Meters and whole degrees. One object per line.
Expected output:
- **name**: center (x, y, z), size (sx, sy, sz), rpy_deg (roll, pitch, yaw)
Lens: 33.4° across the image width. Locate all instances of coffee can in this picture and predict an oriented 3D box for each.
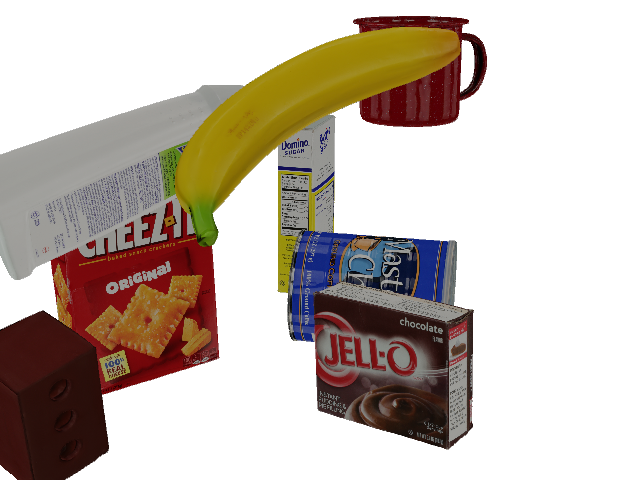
- **coffee can**: center (0.049, 0.046, 0.959), size (0.140, 0.103, 0.102), rpy_deg (4, 1, 9)

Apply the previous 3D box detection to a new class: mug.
- **mug**: center (0.083, -0.139, 0.869), size (0.117, 0.081, 0.093), rpy_deg (-8, 17, -25)

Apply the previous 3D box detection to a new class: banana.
- **banana**: center (-0.011, -0.067, 0.573), size (0.070, 0.197, 0.037), rpy_deg (38, -26, 24)

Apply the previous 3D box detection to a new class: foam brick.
- **foam brick**: center (-0.156, 0.089, 0.593), size (0.051, 0.078, 0.052), rpy_deg (27, 42, 35)

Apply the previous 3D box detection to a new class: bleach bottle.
- **bleach bottle**: center (-0.141, -0.059, 0.847), size (0.250, 0.068, 0.103), rpy_deg (-23, -29, -19)

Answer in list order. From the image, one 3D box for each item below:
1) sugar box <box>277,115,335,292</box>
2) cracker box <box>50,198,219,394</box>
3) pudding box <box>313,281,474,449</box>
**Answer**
- **sugar box**: center (-0.015, -0.040, 1.128), size (0.048, 0.176, 0.093), rpy_deg (2, 15, 15)
- **cracker box**: center (-0.197, 0.045, 1.140), size (0.163, 0.214, 0.072), rpy_deg (-14, 25, -28)
- **pudding box**: center (0.049, 0.082, 0.728), size (0.114, 0.090, 0.039), rpy_deg (9, 21, 35)
